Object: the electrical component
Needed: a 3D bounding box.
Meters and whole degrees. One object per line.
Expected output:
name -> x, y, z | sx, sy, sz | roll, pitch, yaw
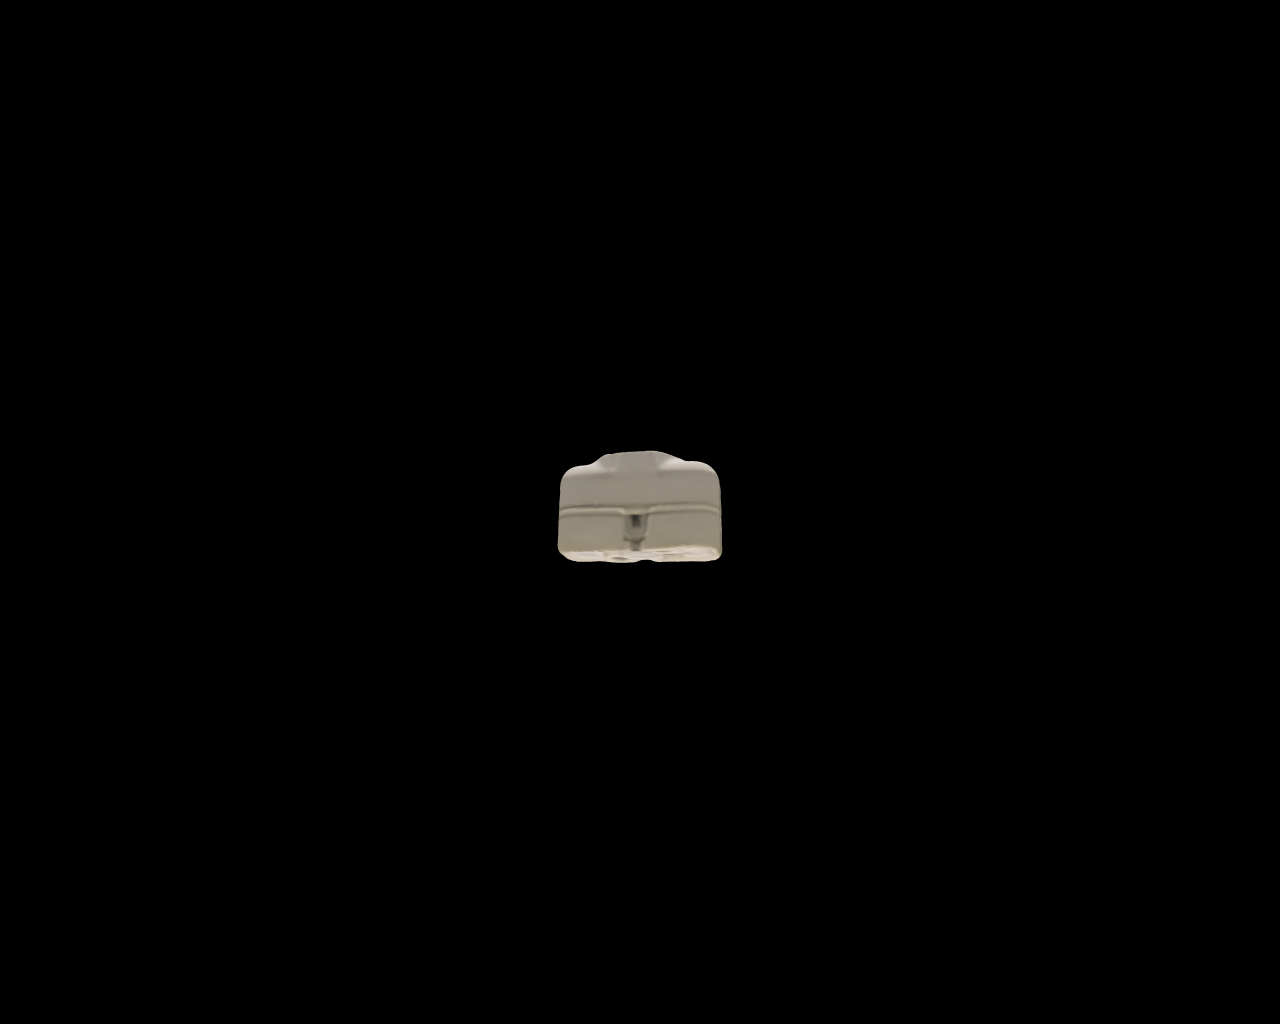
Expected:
electrical component -> 0.001, -0.003, 0.650 | 0.095, 0.059, 0.053 | -1, -11, 7
